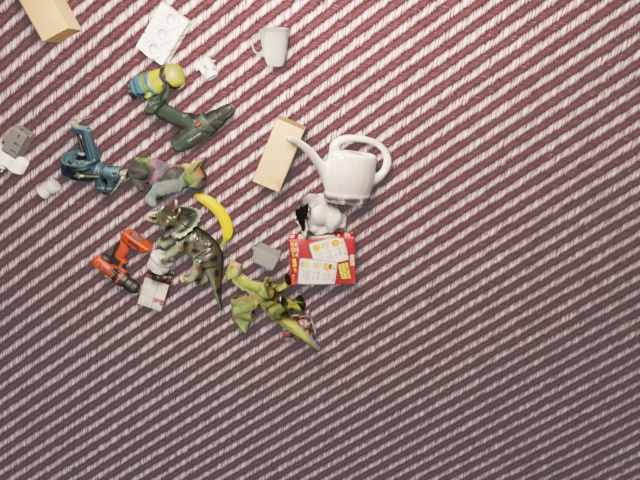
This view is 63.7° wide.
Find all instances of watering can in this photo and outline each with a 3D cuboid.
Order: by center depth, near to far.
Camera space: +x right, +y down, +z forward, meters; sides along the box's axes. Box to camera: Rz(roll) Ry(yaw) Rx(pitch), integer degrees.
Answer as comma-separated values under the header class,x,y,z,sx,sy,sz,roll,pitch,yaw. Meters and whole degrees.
class,x,y,z,sx,sy,sz,roll,pitch,yaw
watering can,0.054,-0.213,1.573,0.348,0.105,0.221,1,107,-18

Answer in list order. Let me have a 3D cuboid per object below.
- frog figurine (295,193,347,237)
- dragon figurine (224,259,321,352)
class,x,y,z,sx,sy,sz,roll,pitch,yaw
frog figurine,0.005,-0.083,1.649,0.160,0.123,0.136,-9,102,-33
dragon figurine,-0.186,0.239,1.736,0.240,0.124,0.408,-25,97,25
